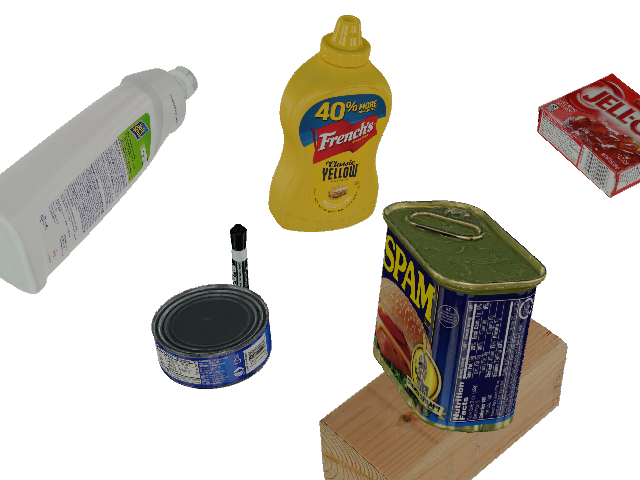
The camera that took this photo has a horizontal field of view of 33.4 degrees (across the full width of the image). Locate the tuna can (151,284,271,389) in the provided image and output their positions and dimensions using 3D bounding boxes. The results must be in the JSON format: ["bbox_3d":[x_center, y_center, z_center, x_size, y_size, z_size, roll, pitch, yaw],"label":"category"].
[{"bbox_3d":[-0.079,0.070,0.782,0.086,0.034,0.086,-4,33,2],"label":"tuna can"}]

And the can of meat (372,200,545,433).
[{"bbox_3d":[0.065,0.037,0.542,0.057,0.084,0.102,-3,24,-17],"label":"can of meat"}]

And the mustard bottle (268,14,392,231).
[{"bbox_3d":[0.012,-0.100,0.906,0.096,0.192,0.058,-7,38,-21],"label":"mustard bottle"}]

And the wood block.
[{"bbox_3d":[0.106,0.147,0.912,0.205,0.090,0.091,-33,50,-27],"label":"wood block"}]

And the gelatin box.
[{"bbox_3d":[0.219,-0.081,0.802,0.073,0.030,0.089,-25,52,-19],"label":"gelatin box"}]

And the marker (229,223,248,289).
[{"bbox_3d":[-0.091,0.035,1.205,0.020,0.121,0.020,0,32,0],"label":"marker"}]

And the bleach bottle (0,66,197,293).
[{"bbox_3d":[-0.197,-0.071,0.954,0.068,0.102,0.250,28,54,21],"label":"bleach bottle"}]
